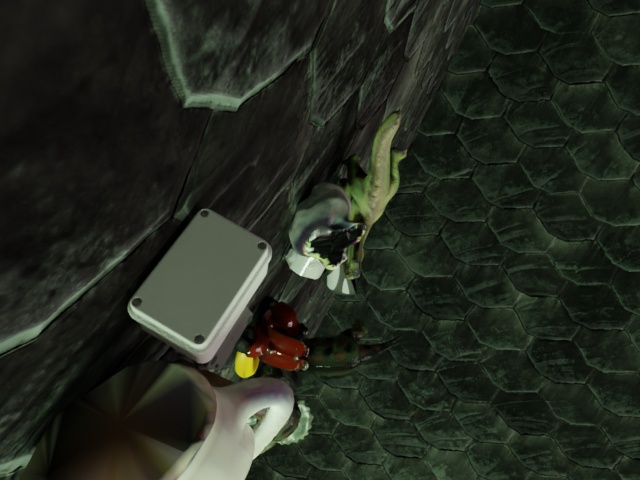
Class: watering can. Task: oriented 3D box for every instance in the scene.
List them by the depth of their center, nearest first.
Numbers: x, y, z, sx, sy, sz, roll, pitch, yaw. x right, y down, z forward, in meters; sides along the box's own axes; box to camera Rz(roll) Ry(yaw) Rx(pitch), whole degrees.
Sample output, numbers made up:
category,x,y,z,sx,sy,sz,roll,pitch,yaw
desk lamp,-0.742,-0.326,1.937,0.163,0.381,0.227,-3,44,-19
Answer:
category,x,y,z,sx,sy,sz,roll,pitch,yaw
watering can,-0.172,0.226,0.442,0.350,0.105,0.219,-35,145,-16

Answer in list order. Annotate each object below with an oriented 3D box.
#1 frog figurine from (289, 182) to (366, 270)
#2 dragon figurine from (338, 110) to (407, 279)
category,x,y,z,sx,sy,sz,roll,pitch,yaw
frog figurine,0.003,-0.044,0.876,0.163,0.123,0.134,-106,-162,-45
dragon figurine,0.088,-0.046,0.959,0.404,0.122,0.246,96,1,-73
